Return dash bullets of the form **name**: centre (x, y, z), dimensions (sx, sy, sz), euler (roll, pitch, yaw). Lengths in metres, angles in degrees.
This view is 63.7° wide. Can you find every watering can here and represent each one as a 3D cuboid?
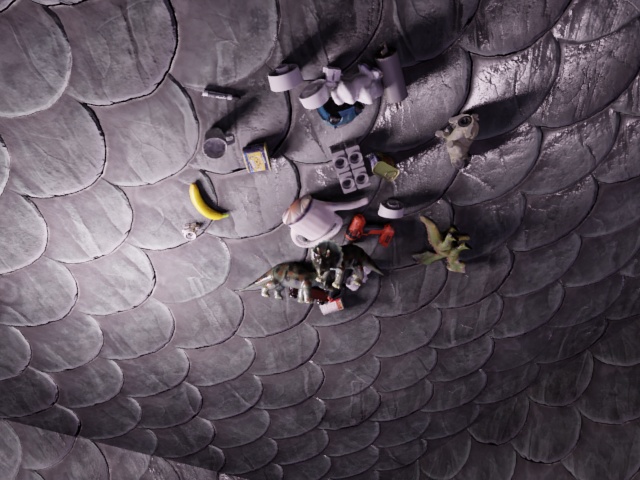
- **watering can**: centre (0.006, -0.099, 1.976), dimensions (0.222, 0.106, 0.343), euler (34, -62, -32)

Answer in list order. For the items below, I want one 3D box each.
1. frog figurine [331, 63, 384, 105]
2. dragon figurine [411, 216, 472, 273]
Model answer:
- **frog figurine**: centre (0.123, -0.481, 1.663), dimensions (0.139, 0.160, 0.121), euler (43, -1, 24)
- **dragon figurine**: centre (0.496, 0.037, 2.190), dimensions (0.407, 0.125, 0.239), euler (27, -52, -27)
